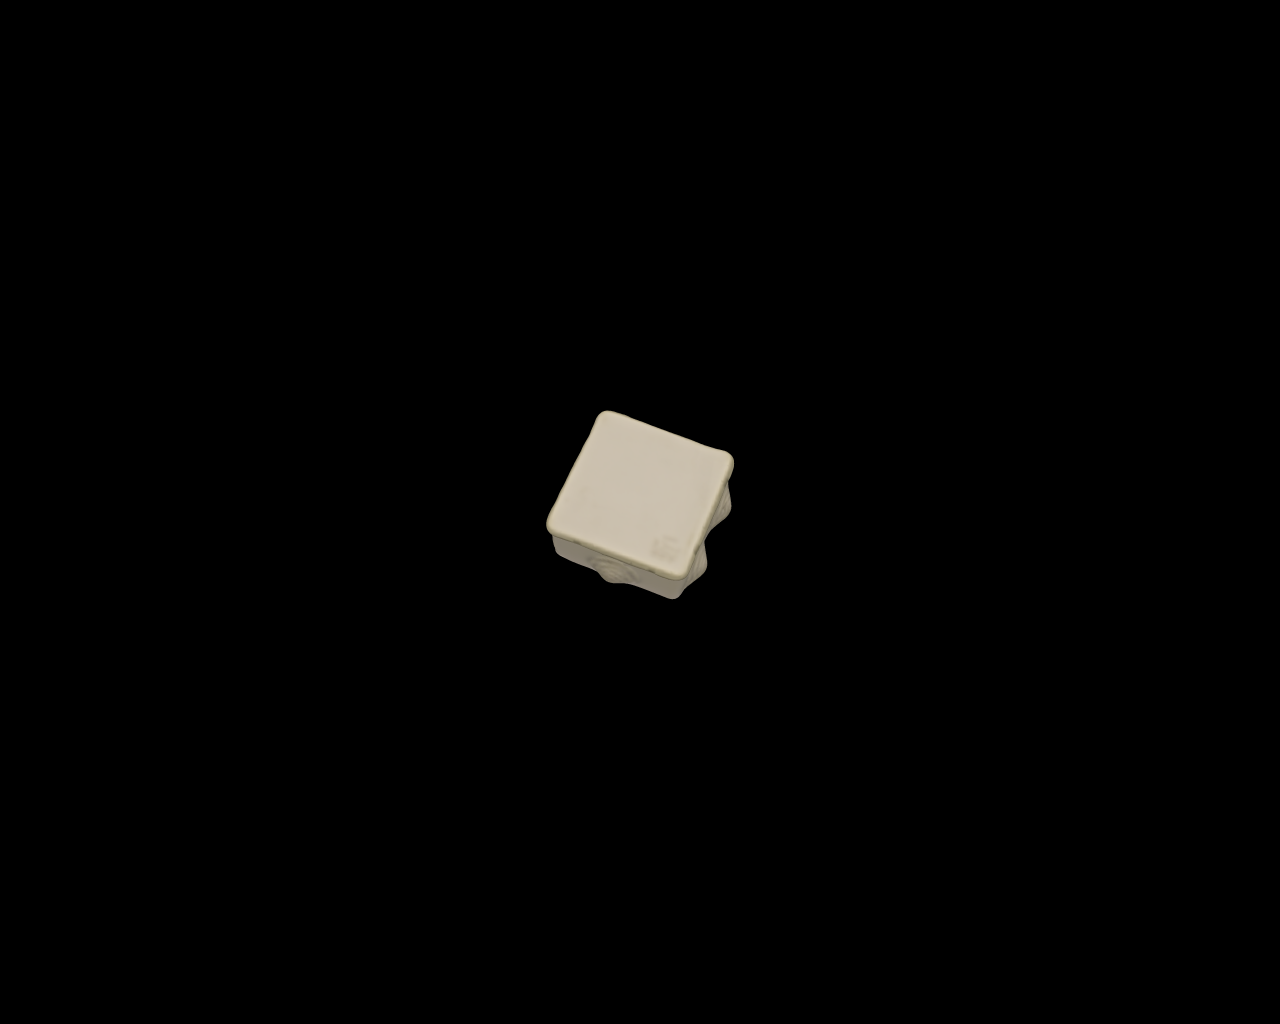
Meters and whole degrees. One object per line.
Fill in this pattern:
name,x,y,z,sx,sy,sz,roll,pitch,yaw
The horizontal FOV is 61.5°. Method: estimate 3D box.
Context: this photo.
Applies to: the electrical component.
electrical component,0.001,-0.003,0.650,0.100,0.100,0.048,20,-24,9
